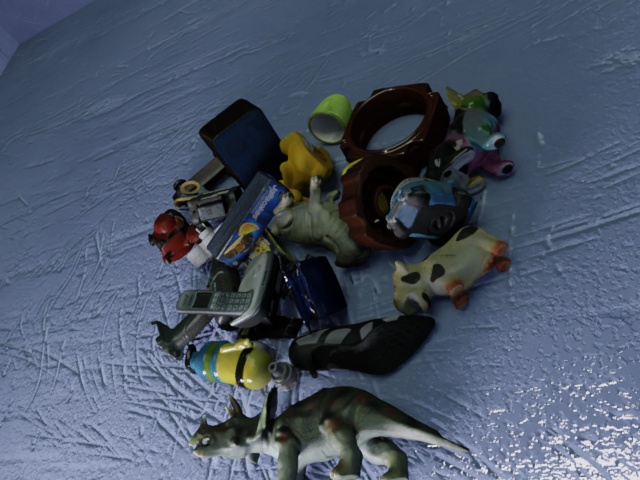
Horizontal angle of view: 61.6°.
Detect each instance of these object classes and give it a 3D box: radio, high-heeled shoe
[{"bbox_3d":[-0.151,-0.193,1.201,0.131,0.229,0.073,-43,49,-7],"label":"radio"},{"bbox_3d":[0.065,0.168,0.921,0.249,0.086,0.145,-20,16,-3],"label":"high-heeled shoe"}]

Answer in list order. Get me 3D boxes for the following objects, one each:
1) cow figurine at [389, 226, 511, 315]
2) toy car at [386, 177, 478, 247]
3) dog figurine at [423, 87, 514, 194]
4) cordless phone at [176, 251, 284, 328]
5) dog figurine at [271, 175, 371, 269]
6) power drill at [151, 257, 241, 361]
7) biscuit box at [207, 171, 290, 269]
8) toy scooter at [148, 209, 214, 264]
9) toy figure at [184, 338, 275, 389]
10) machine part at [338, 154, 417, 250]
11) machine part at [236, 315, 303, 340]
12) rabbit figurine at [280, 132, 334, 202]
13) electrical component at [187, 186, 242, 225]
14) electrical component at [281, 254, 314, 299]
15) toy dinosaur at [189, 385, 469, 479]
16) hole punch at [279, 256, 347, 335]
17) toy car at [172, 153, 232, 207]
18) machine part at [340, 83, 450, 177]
[{"bbox_3d":[0.201,0.050,0.888,0.195,0.085,0.127,-40,43,-3],"label":"cow figurine"},{"bbox_3d":[0.177,-0.058,0.921,0.103,0.161,0.109,60,138,47],"label":"toy car"},{"bbox_3d":[0.267,-0.196,1.018,0.191,0.108,0.219,-29,42,16],"label":"dog figurine"},{"bbox_3d":[-0.168,0.092,1.010,0.184,0.088,0.146,2,52,12],"label":"cordless phone"},{"bbox_3d":[-0.003,-0.005,1.052,0.172,0.121,0.191,-40,54,26],"label":"dog figurine"},{"bbox_3d":[-0.248,0.140,1.125,0.207,0.085,0.232,-36,35,-4],"label":"power drill"},{"bbox_3d":[-0.148,-0.043,1.111,0.202,0.059,0.063,-55,40,2],"label":"biscuit box"},{"bbox_3d":[-0.353,-0.004,1.294,0.184,0.075,0.135,15,57,37],"label":"toy scooter"},{"bbox_3d":[-0.166,0.231,0.999,0.180,0.082,0.089,-6,74,21],"label":"toy figure"},{"bbox_3d":[0.112,-0.065,0.971,0.056,0.179,0.179,-12,48,56],"label":"machine part"},{"bbox_3d":[-0.098,0.166,1.032,0.139,0.039,0.084,-5,47,33],"label":"machine part"},{"bbox_3d":[-0.050,-0.122,1.183,0.173,0.121,0.162,-40,53,21],"label":"rabbit figurine"},{"bbox_3d":[-0.239,-0.080,1.237,0.115,0.058,0.134,-14,14,5],"label":"electrical component"},{"bbox_3d":[-0.035,0.077,1.045,0.102,0.045,0.078,-62,17,-8],"label":"electrical component"},{"bbox_3d":[0.010,0.288,0.821,0.405,0.131,0.192,-19,50,13],"label":"toy dinosaur"},{"bbox_3d":[-0.010,0.088,0.954,0.092,0.115,0.142,-20,84,0],"label":"hole punch"},{"bbox_3d":[-0.293,-0.158,1.390,0.202,0.053,0.089,-41,65,2],"label":"toy car"},{"bbox_3d":[0.155,-0.228,1.125,0.201,0.087,0.201,3,58,35],"label":"machine part"}]
